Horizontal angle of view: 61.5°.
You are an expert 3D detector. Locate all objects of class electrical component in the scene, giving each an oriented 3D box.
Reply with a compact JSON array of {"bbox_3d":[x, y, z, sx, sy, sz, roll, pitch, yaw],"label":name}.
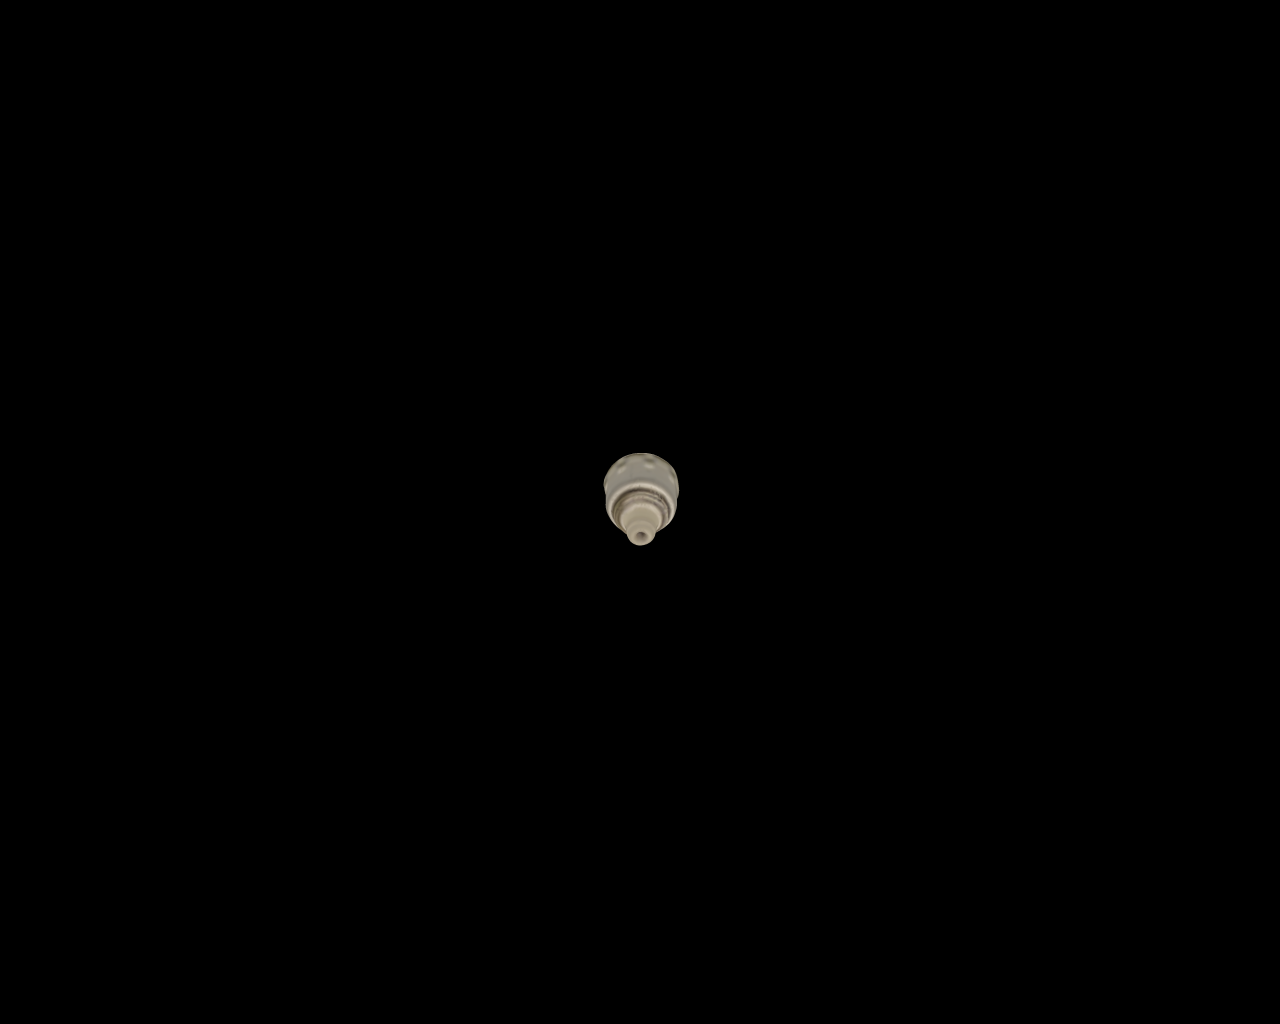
[{"bbox_3d":[0.001,-0.003,0.650,0.048,0.048,0.062,0,36,0],"label":"electrical component"}]
